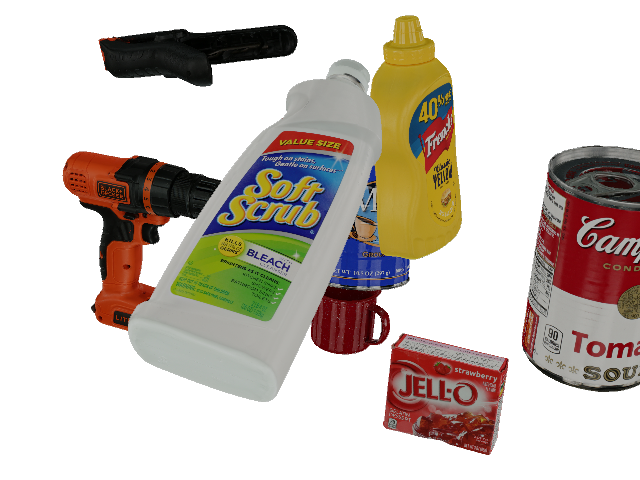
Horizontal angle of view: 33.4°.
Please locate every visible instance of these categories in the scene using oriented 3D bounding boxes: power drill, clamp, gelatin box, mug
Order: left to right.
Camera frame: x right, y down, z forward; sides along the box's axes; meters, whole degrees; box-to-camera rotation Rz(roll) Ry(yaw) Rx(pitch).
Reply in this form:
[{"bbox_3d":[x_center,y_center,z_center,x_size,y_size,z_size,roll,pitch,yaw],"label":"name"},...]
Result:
[{"bbox_3d":[-0.169,0.006,1.078,0.185,0.188,0.057,13,29,22],"label":"power drill"},{"bbox_3d":[-0.106,-0.153,0.865,0.172,0.039,0.120,15,24,42],"label":"clamp"},{"bbox_3d":[0.040,0.097,1.376,0.117,0.081,0.093,19,28,31],"label":"mug"},{"bbox_3d":[0.096,0.119,0.828,0.089,0.073,0.030,12,22,19],"label":"gelatin box"}]

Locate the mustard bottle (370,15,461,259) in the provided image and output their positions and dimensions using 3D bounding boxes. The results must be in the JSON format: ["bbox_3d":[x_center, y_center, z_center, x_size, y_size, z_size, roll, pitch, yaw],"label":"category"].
[{"bbox_3d":[0.077,-0.088,0.876,0.058,0.191,0.096,10,28,34],"label":"mustard bottle"}]

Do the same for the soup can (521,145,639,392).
[{"bbox_3d":[0.138,0.013,0.520,0.068,0.102,0.068,2,27,-1],"label":"soup can"}]

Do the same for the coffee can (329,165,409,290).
[{"bbox_3d":[0.042,-0.031,1.073,0.103,0.140,0.103,2,13,-1],"label":"coffee can"}]

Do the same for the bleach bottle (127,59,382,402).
[{"bbox_3d":[-0.028,-0.024,0.704,0.102,0.250,0.068,18,-31,8],"label":"bleach bottle"}]
